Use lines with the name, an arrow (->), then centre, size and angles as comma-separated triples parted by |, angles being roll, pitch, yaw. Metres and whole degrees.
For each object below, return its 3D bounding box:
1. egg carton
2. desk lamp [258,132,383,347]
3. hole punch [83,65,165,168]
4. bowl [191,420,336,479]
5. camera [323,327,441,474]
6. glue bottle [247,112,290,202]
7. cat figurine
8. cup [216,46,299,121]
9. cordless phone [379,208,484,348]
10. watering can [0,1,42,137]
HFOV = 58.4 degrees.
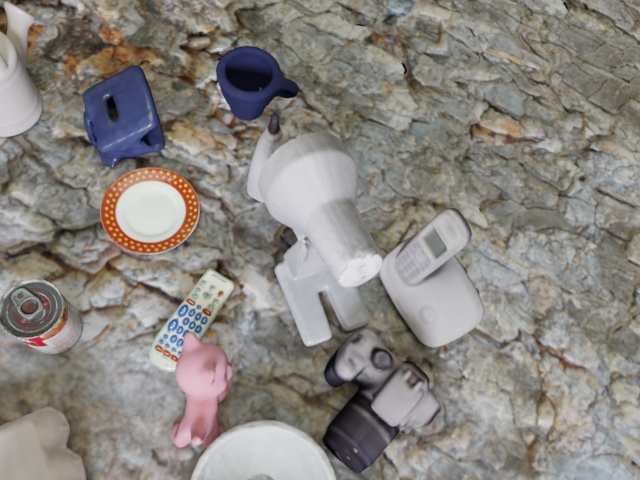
egg carton -> -0.341, 0.258, 0.626 | 0.150, 0.069, 0.107 | -23, 74, -17
desk lamp -> 0.006, 0.003, 0.706 | 0.118, 0.213, 0.203 | -19, 73, -16
hole punch -> -0.275, -0.172, 0.794 | 0.101, 0.091, 0.108 | -17, 72, -15
bowl -> -0.065, 0.295, 0.655 | 0.167, 0.074, 0.167 | 3, 68, -8
camera -> 0.058, 0.200, 0.699 | 0.143, 0.100, 0.137 | 42, 68, 8
glue bottle -> -0.065, -0.118, 0.763 | 0.037, 0.173, 0.078 | 26, 67, 2
cat figurine -> -0.137, 0.176, 0.666 | 0.067, 0.117, 0.128 | 5, 68, -7
cup -> -0.092, -0.217, 0.840 | 0.118, 0.095, 0.092 | 14, 67, -4
cordless phone -> 0.158, 0.048, 0.729 | 0.094, 0.185, 0.147 | -28, 76, -18
watering can -> -0.434, -0.231, 0.734 | 0.101, 0.194, 0.173 | 8, 68, -6
